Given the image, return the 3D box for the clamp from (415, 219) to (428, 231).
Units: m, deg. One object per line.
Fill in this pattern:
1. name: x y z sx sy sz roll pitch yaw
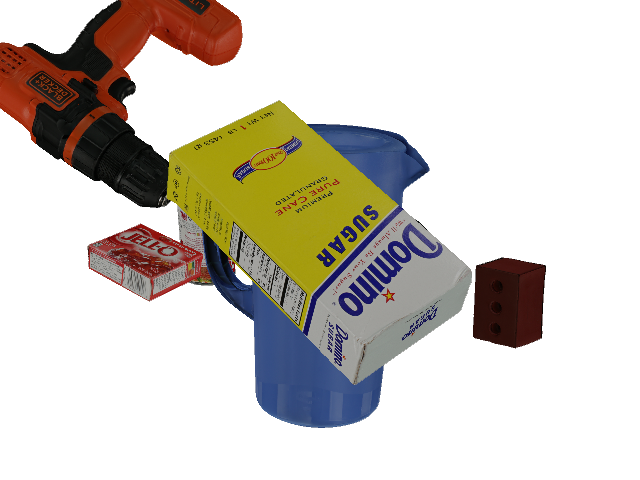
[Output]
1. clamp: 0.053 -0.017 1.208 0.164 0.210 0.036 -13 -38 -24

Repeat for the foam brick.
1. foam brick: 0.188 0.061 1.063 0.053 0.078 0.051 12 18 40

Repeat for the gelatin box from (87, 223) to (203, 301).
1. gelatin box: -0.173 0.019 1.050 0.089 0.030 0.073 25 32 30

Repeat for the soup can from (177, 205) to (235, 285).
1. soup can: -0.140 -0.005 1.308 0.068 0.102 0.068 0 26 0

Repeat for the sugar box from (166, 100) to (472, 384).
1. sugar box: -0.003 -0.005 0.638 0.093 0.048 0.176 -31 59 -32

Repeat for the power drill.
1. power drill: -0.145 -0.127 0.835 0.184 0.187 0.057 36 -35 8

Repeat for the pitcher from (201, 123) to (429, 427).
1. pitcher: -0.009 0.026 0.894 0.144 0.243 0.149 -8 19 -33
